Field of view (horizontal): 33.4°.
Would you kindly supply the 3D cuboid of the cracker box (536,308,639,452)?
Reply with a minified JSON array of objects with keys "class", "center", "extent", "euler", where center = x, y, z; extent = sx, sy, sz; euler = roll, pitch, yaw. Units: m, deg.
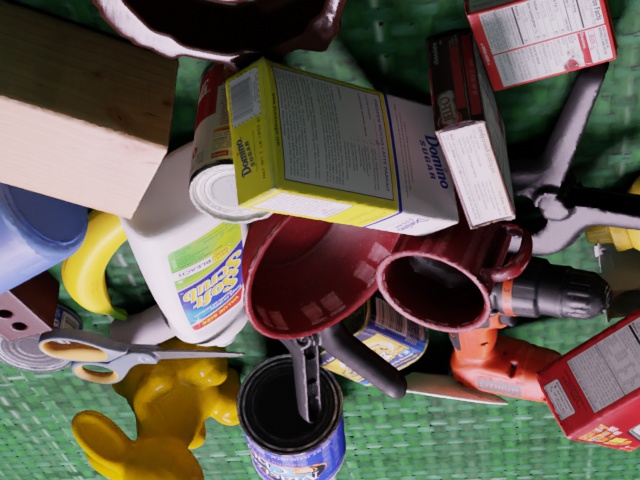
[{"class":"cracker box","center":[0.306,0.092,0.886],"extent":[0.214,0.072,0.164],"euler":[-37,149,21]}]

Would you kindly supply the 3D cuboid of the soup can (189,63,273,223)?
[{"class":"soup can","center":[-0.056,-0.071,0.758],"extent":[0.068,0.102,0.068],"euler":[1,143,1]}]

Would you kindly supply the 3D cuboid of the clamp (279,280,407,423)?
[{"class":"clamp","center":[0.003,0.082,0.936],"extent":[0.120,0.039,0.171],"euler":[-15,108,31]}]

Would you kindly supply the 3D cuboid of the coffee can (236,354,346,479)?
[{"class":"coffee can","center":[-0.026,0.187,1.074],"extent":[0.103,0.103,0.140],"euler":[-1,152,2]}]

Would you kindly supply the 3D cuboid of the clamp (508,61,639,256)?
[{"class":"clamp","center":[0.181,-0.045,0.817],"extent":[0.210,0.036,0.164],"euler":[-17,119,43]}]

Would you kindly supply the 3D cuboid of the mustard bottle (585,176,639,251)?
[{"class":"mustard bottle","center":[0.304,-0.028,0.839],"extent":[0.192,0.058,0.096],"euler":[-14,141,20]}]

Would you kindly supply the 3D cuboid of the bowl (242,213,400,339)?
[{"class":"bowl","center":[-0.006,0.001,0.854],"extent":[0.161,0.055,0.162],"euler":[-25,140,-24]}]

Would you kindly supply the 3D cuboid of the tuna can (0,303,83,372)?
[{"class":"tuna can","center":[-0.275,0.093,1.035],"extent":[0.086,0.033,0.086],"euler":[1,142,1]}]

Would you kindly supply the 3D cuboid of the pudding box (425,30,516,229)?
[{"class":"pudding box","center":[0.107,-0.077,0.755],"extent":[0.039,0.090,0.113],"euler":[-13,141,16]}]

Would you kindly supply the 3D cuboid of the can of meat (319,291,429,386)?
[{"class":"can of meat","center":[0.040,0.090,1.002],"extent":[0.083,0.057,0.102],"euler":[27,136,-32]}]

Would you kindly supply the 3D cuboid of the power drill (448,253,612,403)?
[{"class":"power drill","center":[0.169,0.073,0.942],"extent":[0.185,0.057,0.187],"euler":[10,147,26]}]

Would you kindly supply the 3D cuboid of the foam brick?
[{"class":"foam brick","center":[-0.279,0.046,0.959],"extent":[0.053,0.051,0.078],"euler":[-14,140,19]}]

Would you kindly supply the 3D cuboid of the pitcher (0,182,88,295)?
[{"class":"pitcher","center":[-0.312,0.006,0.840],"extent":[0.243,0.149,0.145],"euler":[-23,130,23]}]

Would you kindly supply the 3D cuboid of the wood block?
[{"class":"wood block","center":[-0.212,-0.100,0.737],"extent":[0.205,0.090,0.091],"euler":[16,140,-19]}]

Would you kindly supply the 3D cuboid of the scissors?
[{"class":"scissors","center":[-0.162,0.114,0.990],"extent":[0.202,0.016,0.096],"euler":[7,147,10]}]

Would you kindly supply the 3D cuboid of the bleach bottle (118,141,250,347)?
[{"class":"bleach bottle","center":[-0.096,0.022,0.904],"extent":[0.102,0.068,0.251],"euler":[-32,152,-12]}]

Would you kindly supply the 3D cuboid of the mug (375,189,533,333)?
[{"class":"mug","center":[0.110,0.011,0.825],"extent":[0.117,0.081,0.093],"euler":[-8,131,40]}]

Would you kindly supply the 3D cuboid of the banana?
[{"class":"banana","center":[-0.185,0.009,0.924],"extent":[0.069,0.037,0.198],"euler":[-1,147,-24]}]

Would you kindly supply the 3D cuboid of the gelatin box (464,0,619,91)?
[{"class":"gelatin box","center":[0.149,-0.145,0.715],"extent":[0.089,0.030,0.073],"euler":[-13,139,17]}]

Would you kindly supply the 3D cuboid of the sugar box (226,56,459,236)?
[{"class":"sugar box","center":[0.019,-0.059,0.733],"extent":[0.175,0.093,0.048],"euler":[10,157,-44]}]
